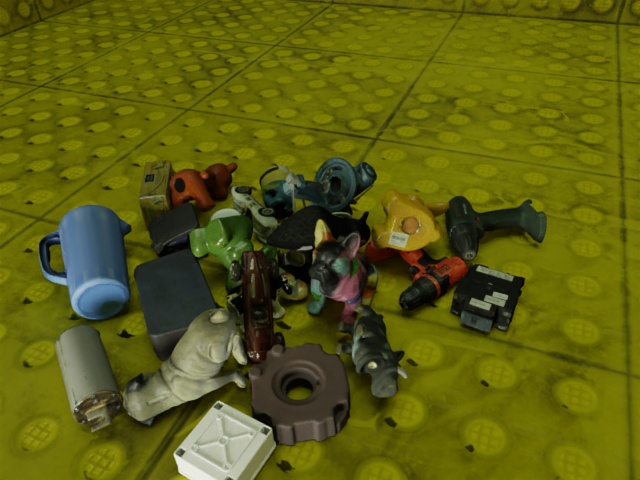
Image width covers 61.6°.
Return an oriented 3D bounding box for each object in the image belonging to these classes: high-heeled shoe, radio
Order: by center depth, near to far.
[{"bbox_3d":[-0.278,0.120,1.047,0.131,0.073,0.230,-18,39,-16],"label":"radio"},{"bbox_3d":[-0.002,-0.003,1.098,0.249,0.145,0.086,-12,66,-21],"label":"high-heeled shoe"}]

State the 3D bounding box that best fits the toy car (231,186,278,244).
[{"bbox_3d":[-0.156,-0.062,1.265,0.056,0.073,0.202,-24,43,-26],"label":"toy car"}]

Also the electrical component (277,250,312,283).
[{"bbox_3d":[-0.030,0.051,1.136,0.119,0.047,0.075,-8,39,-7],"label":"electrical component"}]

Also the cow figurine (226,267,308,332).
[{"bbox_3d":[-0.101,0.100,1.040,0.167,0.098,0.068,-27,38,-27],"label":"cow figurine"}]

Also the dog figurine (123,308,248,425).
[{"bbox_3d":[-0.227,0.200,0.870,0.190,0.172,0.121,-18,29,-29],"label":"dog figurine"}]

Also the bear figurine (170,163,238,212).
[{"bbox_3d":[-0.280,-0.124,1.344,0.120,0.132,0.196,-24,-5,28],"label":"bear figurine"}]

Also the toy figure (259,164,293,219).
[{"bbox_3d":[-0.108,-0.123,1.337,0.089,0.082,0.180,-2,40,-3],"label":"toy figure"}]

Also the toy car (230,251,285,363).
[{"bbox_3d":[-0.111,0.119,0.963,0.089,0.202,0.053,-1,-6,-21],"label":"toy car"}]

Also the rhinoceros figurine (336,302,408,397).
[{"bbox_3d":[0.089,0.190,0.920,0.112,0.073,0.190,36,18,-19],"label":"rhinoceros figurine"}]

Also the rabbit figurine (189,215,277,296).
[{"bbox_3d":[-0.172,0.043,1.101,0.121,0.170,0.159,-19,-5,36],"label":"rabbit figurine"}]

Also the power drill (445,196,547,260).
[{"bbox_3d":[0.381,-0.026,1.180,0.207,0.085,0.232,-9,29,1],"label":"power drill"}]

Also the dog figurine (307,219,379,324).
[{"bbox_3d":[0.044,0.045,1.005,0.109,0.219,0.191,22,45,23],"label":"dog figurine"}]

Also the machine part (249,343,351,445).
[{"bbox_3d":[-0.033,0.247,0.884,0.179,0.056,0.179,-1,39,1],"label":"machine part"}]

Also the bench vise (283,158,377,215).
[{"bbox_3d":[0.000,-0.105,1.184,0.240,0.224,0.129,5,67,-49],"label":"bench vise"}]

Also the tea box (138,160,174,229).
[{"bbox_3d":[-0.399,-0.114,1.330,0.068,0.098,0.170,-7,37,-6],"label":"tea box"}]

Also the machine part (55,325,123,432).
[{"bbox_3d":[-0.396,0.225,0.917,0.079,0.079,0.243,-22,42,-23],"label":"machine part"}]

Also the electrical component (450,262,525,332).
[{"bbox_3d":[0.318,0.113,1.029,0.115,0.058,0.134,18,43,26],"label":"electrical component"}]

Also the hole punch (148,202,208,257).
[{"bbox_3d":[-0.317,-0.008,1.208,0.116,0.092,0.142,-23,44,-5],"label":"hole punch"}]

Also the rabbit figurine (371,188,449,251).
[{"bbox_3d":[0.187,-0.056,1.122,0.162,0.121,0.173,3,19,-5],"label":"rabbit figurine"}]
